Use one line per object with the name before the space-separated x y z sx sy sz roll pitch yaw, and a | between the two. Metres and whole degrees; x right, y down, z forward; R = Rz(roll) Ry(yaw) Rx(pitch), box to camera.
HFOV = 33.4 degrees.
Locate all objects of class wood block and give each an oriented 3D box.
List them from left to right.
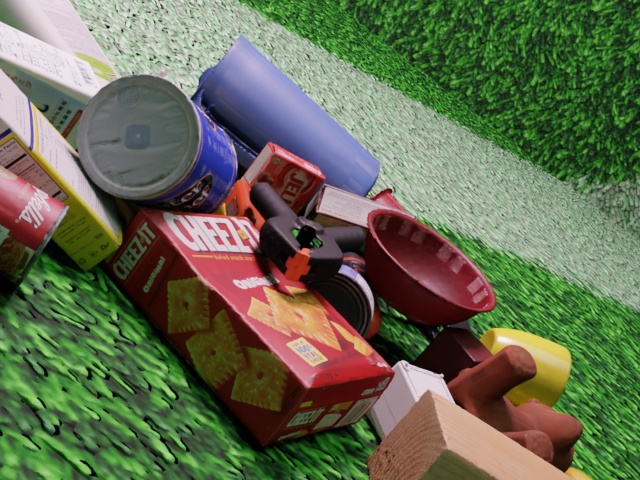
wood block | 0.149 0.224 0.876 0.206 0.090 0.091 33 18 -15

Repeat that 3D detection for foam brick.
foam brick | 0.131 0.132 1.085 0.052 0.078 0.051 13 32 -53

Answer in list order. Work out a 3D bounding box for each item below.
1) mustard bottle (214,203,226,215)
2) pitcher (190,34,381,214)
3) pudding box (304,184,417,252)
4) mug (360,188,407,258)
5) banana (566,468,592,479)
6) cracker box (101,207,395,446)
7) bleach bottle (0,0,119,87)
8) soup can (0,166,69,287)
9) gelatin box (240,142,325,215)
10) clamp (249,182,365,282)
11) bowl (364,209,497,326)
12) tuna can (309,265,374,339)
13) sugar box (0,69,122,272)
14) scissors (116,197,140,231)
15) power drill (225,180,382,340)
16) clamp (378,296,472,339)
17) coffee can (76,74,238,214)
mustard bottle | -0.144 -0.087 1.114 0.096 0.058 0.192 51 10 -28
pitcher | -0.050 -0.119 1.289 0.242 0.149 0.145 39 -18 -9
pudding box | 0.042 -0.019 1.204 0.113 0.039 0.090 17 -17 -8
mug | 0.073 0.000 1.294 0.081 0.093 0.117 48 37 13
banana | 0.289 0.296 1.058 0.069 0.037 0.197 36 18 -11
cracker box | -0.055 0.066 0.897 0.214 0.072 0.164 46 18 23
bleach bottle | -0.260 -0.177 1.114 0.102 0.068 0.251 11 35 -53
soup can | -0.240 -0.022 0.759 0.102 0.069 0.068 33 19 -13
gelatin box | -0.049 -0.055 1.175 0.073 0.089 0.030 26 22 -34
clamp | -0.006 0.001 0.972 0.120 0.039 0.171 17 21 -12
bowl | 0.102 0.039 1.105 0.162 0.055 0.162 30 22 -14
tuna can | 0.008 0.064 1.000 0.086 0.086 0.033 38 16 -1
sugar box | -0.227 -0.064 0.836 0.176 0.048 0.093 50 8 -33
scissors | -0.212 -0.061 0.995 0.202 0.016 0.096 43 18 16
power drill | -0.021 0.013 1.115 0.187 0.057 0.184 32 15 -18
clamp | 0.128 0.087 1.250 0.164 0.036 0.209 48 17 3
coffee can | -0.135 -0.074 0.918 0.103 0.103 0.140 42 0 11
